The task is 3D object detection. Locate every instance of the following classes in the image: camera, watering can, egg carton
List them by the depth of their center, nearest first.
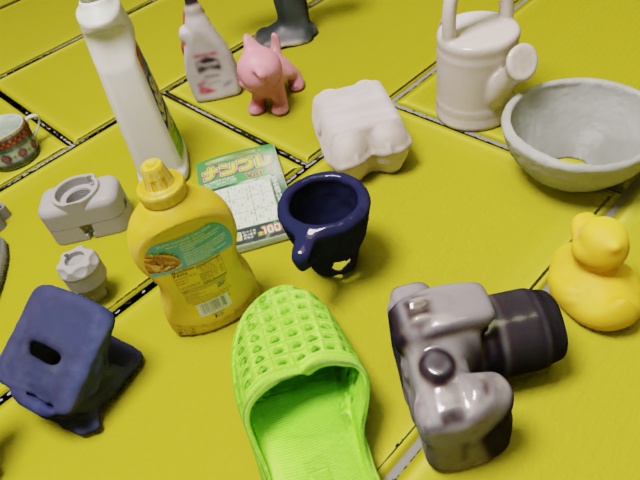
[{"bbox_3d":[0.130,0.089,0.460,0.137,0.101,0.143,-12,45,0],"label":"camera"},{"bbox_3d":[0.197,-0.236,0.695,0.101,0.194,0.172,-39,51,-24],"label":"watering can"},{"bbox_3d":[0.048,-0.141,0.720,0.107,0.069,0.150,-15,46,-3],"label":"egg carton"}]

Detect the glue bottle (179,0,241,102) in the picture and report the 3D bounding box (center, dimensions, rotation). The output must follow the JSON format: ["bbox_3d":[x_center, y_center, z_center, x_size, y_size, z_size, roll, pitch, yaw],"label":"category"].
[{"bbox_3d":[-0.170,-0.286,0.831,0.078,0.173,0.037,-15,45,-2],"label":"glue bottle"}]

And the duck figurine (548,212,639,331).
[{"bbox_3d":[0.250,0.022,0.511,0.077,0.086,0.104,-10,45,2],"label":"duck figurine"}]

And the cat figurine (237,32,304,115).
[{"bbox_3d":[-0.076,-0.242,0.809,0.067,0.118,0.128,6,48,17],"label":"cat figurine"}]

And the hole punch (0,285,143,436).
[{"bbox_3d":[-0.235,0.107,0.523,0.108,0.091,0.101,15,51,24],"label":"hole punch"}]

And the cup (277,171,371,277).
[{"bbox_3d":[0.005,0.002,0.573,0.091,0.095,0.118,8,49,19],"label":"cup"}]

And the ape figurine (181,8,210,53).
[{"bbox_3d":[-0.199,-0.344,0.950,0.076,0.092,0.077,-18,46,-6],"label":"ape figurine"}]

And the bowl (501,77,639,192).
[{"bbox_3d":[0.285,-0.106,0.635,0.167,0.075,0.167,-6,46,6],"label":"bowl"}]

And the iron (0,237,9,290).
[{"bbox_3d":[-0.430,0.049,0.583,0.118,0.142,0.258,2,47,13],"label":"iron"}]

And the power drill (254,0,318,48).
[{"bbox_3d":[-0.083,-0.417,0.915,0.229,0.209,0.075,-16,45,-4],"label":"power drill"}]
